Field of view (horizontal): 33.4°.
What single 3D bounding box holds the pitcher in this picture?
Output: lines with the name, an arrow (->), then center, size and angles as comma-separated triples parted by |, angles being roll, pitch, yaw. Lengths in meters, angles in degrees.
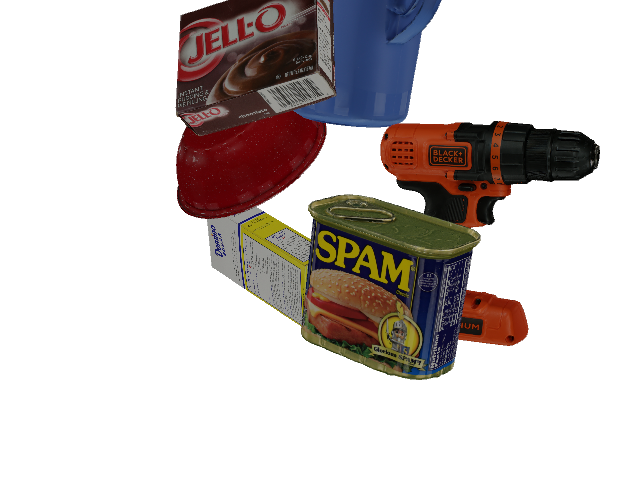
pitcher -> 0.043, -0.224, 0.930 | 0.145, 0.243, 0.149 | 7, 15, 7

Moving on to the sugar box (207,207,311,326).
sugar box -> -0.057, 0.022, 1.192 | 0.048, 0.093, 0.176 | -26, 41, -31

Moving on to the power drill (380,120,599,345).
power drill -> 0.141, -0.009, 0.909 | 0.185, 0.188, 0.057 | 5, 14, 26

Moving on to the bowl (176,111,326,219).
bowl -> -0.078, -0.094, 1.007 | 0.162, 0.055, 0.162 | -21, 35, 16

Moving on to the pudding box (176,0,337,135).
pudding box -> -0.046, -0.131, 0.755 | 0.114, 0.090, 0.039 | -12, -30, 18

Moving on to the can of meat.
can of meat -> 0.038, 0.027, 0.635 | 0.102, 0.084, 0.057 | 20, 23, 34
